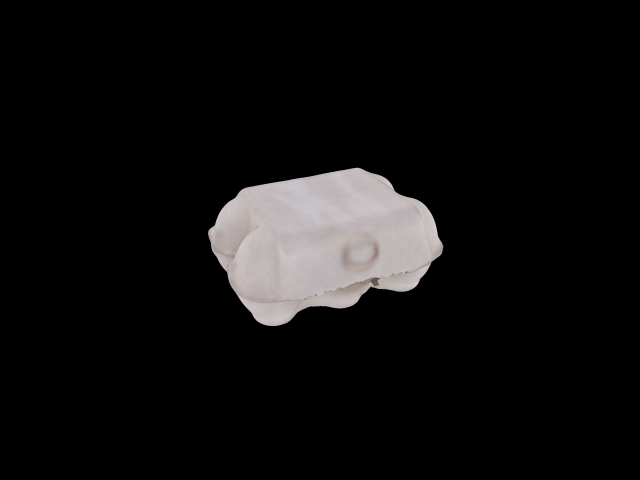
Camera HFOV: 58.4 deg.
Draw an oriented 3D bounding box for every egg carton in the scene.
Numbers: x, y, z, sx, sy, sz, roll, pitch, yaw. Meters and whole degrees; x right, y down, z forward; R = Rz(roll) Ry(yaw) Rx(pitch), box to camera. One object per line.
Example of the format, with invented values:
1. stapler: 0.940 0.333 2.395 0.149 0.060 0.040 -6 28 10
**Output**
1. egg carton: 0.004 0.001 0.400 0.150 0.069 0.107 -13 32 -22
